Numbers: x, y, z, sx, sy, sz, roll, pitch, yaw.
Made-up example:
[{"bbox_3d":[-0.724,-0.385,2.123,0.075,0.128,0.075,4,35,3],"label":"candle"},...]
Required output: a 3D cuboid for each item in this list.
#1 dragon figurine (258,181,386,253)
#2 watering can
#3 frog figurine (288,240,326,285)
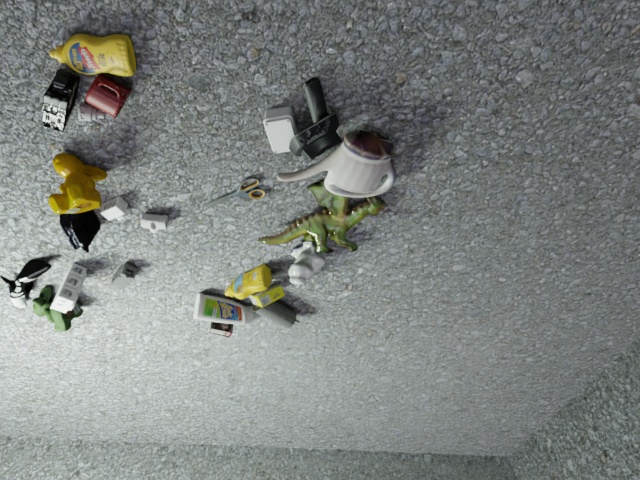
[{"bbox_3d":[0.005,-0.082,1.633,0.410,0.125,0.238,-1,119,-3],"label":"dragon figurine"},{"bbox_3d":[0.069,-0.210,1.458,0.347,0.106,0.219,7,136,-19],"label":"watering can"},{"bbox_3d":[-0.042,0.087,1.740,0.136,0.163,0.120,-23,134,21],"label":"frog figurine"}]
